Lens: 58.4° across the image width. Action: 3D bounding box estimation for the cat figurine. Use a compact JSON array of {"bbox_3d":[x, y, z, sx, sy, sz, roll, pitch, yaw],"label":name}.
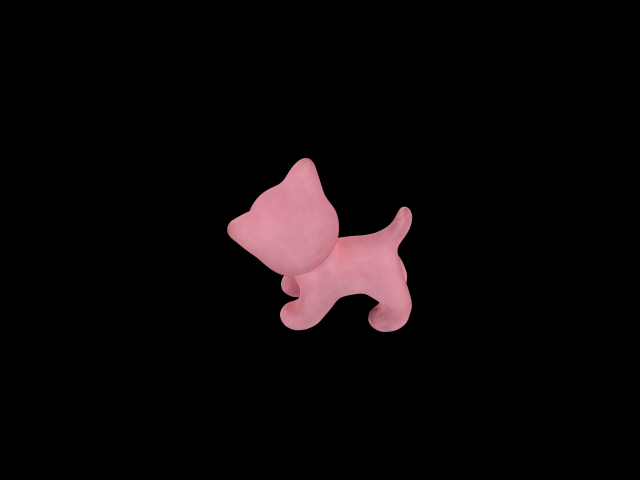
[{"bbox_3d":[0.004,0.001,0.400,0.128,0.118,0.067,-1,34,-2],"label":"cat figurine"}]
